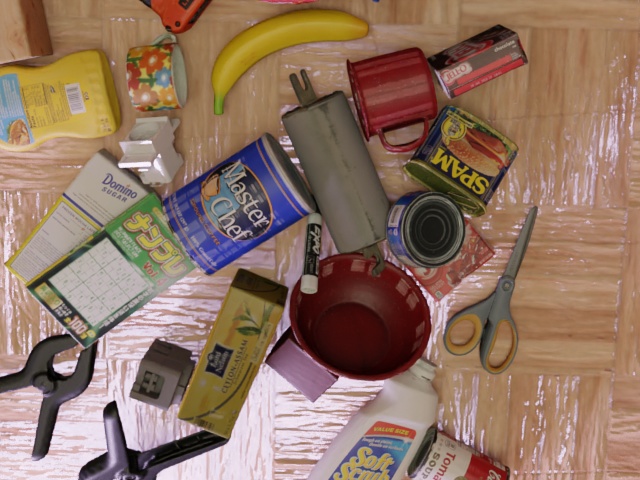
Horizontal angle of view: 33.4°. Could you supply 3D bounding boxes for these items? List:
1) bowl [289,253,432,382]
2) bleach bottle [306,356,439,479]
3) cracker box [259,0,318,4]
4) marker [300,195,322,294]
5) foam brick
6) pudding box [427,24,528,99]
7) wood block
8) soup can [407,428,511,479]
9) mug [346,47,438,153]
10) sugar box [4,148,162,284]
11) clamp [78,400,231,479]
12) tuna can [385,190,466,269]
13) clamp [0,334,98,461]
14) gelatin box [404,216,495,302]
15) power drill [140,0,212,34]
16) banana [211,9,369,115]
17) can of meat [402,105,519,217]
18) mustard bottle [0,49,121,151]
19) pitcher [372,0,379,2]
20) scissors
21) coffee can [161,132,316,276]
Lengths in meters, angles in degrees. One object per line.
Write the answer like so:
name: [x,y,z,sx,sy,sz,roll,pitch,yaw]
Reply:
bowl: [0.041,0.096,1.204,0.162,0.055,0.162,5,58,-8]
bleach bottle: [0.057,0.245,1.255,0.102,0.068,0.251,28,99,-4]
cracker box: [-0.029,-0.350,1.087,0.072,0.164,0.214,2,102,0]
marker: [-0.008,0.001,1.199,0.020,0.020,0.121,4,65,1]
foam brick: [-0.015,0.138,1.232,0.078,0.053,0.051,41,123,-5]
pudding box: [0.166,-0.191,1.136,0.090,0.113,0.039,-24,103,6]
wood block: [-0.363,-0.293,1.150,0.091,0.090,0.206,-10,101,4]
soup can: [0.162,0.273,1.252,0.102,0.068,0.068,29,101,-3]
mug: [0.082,-0.150,1.156,0.081,0.093,0.117,-15,71,0]
sugar box: [-0.271,-0.010,1.225,0.093,0.048,0.176,41,97,-8]
clamp: [-0.212,0.264,1.256,0.164,0.036,0.210,14,130,-30]
tuna can: [0.116,-0.012,1.166,0.086,0.034,0.086,-1,92,-26]
clamp: [-0.335,0.166,1.266,0.120,0.039,0.171,35,94,-9]
gelatin box: [0.143,0.015,1.220,0.089,0.030,0.073,-40,96,8]
power drill: [-0.184,-0.330,1.153,0.187,0.057,0.184,38,104,-2]
banana: [-0.045,-0.214,1.181,0.198,0.037,0.069,-27,108,8]
can of meat: [0.157,-0.088,1.175,0.102,0.057,0.084,34,77,-5]
mustard bottle: [-0.325,-0.150,1.192,0.191,0.058,0.096,-10,105,4]
pitcher: [0.132,-0.356,1.105,0.243,0.145,0.149,-13,121,1]
scissors: [0.195,0.057,1.234,0.096,0.016,0.202,3,101,2]
coffee can: [-0.089,-0.039,1.182,0.140,0.103,0.103,-32,98,8]
